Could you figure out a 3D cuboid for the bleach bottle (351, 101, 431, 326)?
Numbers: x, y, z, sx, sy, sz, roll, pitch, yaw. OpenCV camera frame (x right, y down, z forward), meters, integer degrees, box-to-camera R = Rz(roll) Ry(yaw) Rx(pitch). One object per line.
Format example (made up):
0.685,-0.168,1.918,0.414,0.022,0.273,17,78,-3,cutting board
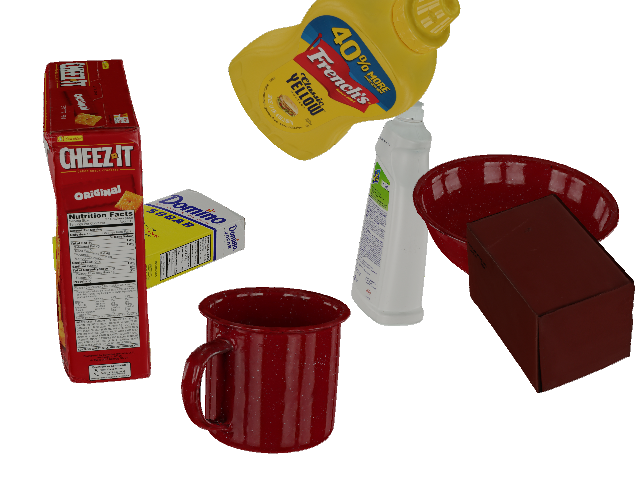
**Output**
0.091,-0.035,1.232,0.068,0.251,0.103,-2,22,-24,bleach bottle

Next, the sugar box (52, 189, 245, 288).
-0.171,0.002,1.081,0.093,0.048,0.175,28,39,36,sugar box

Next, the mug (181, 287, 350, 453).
-0.038,0.081,0.652,0.093,0.081,0.117,13,16,37,mug

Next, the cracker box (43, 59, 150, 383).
-0.181,-0.018,0.855,0.072,0.214,0.164,-5,27,-13,cracker box

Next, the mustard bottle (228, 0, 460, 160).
0.023,-0.124,0.735,0.192,0.096,0.058,-21,21,49,mustard bottle

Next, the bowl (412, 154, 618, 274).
0.152,-0.010,0.854,0.162,0.055,0.162,1,31,-1,bowl

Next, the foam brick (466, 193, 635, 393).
0.111,0.024,0.522,0.051,0.053,0.078,-18,41,-9,foam brick
